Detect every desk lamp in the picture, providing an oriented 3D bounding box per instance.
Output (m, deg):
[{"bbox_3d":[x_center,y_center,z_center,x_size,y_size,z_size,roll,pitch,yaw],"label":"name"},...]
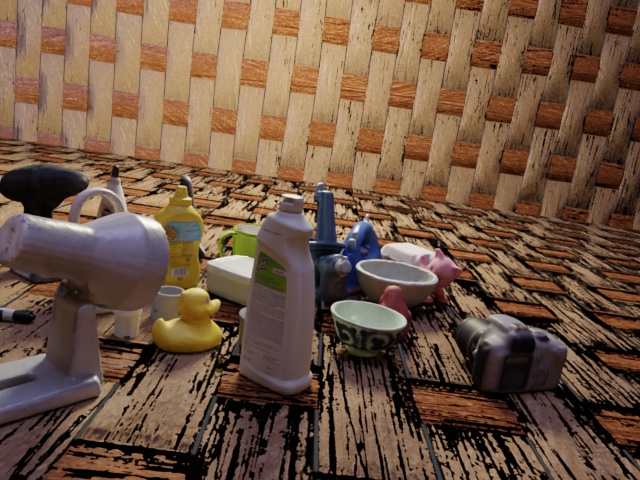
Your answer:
[{"bbox_3d":[-0.286,0.072,0.658,0.117,0.213,0.204,17,15,35],"label":"desk lamp"}]

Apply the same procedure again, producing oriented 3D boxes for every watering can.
[{"bbox_3d":[-0.352,0.014,0.918,0.172,0.194,0.101,12,13,18],"label":"watering can"}]

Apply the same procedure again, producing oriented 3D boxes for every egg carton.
[{"bbox_3d":[0.221,0.053,1.408,0.107,0.069,0.149,-2,16,-39],"label":"egg carton"}]

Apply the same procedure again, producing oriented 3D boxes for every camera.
[{"bbox_3d":[0.286,0.163,0.892,0.143,0.101,0.136,4,13,-20],"label":"camera"}]

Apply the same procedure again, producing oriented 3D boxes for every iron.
[{"bbox_3d":[0.080,0.026,1.269,0.118,0.141,0.259,11,13,10],"label":"iron"}]

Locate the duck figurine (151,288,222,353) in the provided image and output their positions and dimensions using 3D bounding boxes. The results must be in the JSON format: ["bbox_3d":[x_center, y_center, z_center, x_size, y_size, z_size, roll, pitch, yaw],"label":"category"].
[{"bbox_3d":[-0.191,0.112,0.834,0.105,0.086,0.077,-1,15,-35],"label":"duck figurine"}]

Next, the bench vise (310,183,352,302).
[{"bbox_3d":[0.020,0.004,1.150,0.122,0.220,0.206,-3,17,-42],"label":"bench vise"}]

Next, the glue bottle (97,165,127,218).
[{"bbox_3d":[-0.484,-0.090,1.340,0.078,0.173,0.037,14,14,22],"label":"glue bottle"}]

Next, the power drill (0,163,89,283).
[{"bbox_3d":[-0.490,-0.037,1.019,0.228,0.208,0.076,16,15,31],"label":"power drill"}]

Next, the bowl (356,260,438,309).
[{"bbox_3d":[0.150,0.096,1.157,0.167,0.075,0.167,8,13,-2],"label":"bowl"}]

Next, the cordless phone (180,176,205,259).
[{"bbox_3d":[-0.303,-0.057,1.287,0.094,0.185,0.147,2,14,-25],"label":"cordless phone"}]

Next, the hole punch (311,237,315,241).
[{"bbox_3d":[-0.063,0.023,1.306,0.109,0.091,0.101,5,13,-13],"label":"hole punch"}]

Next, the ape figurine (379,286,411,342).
[{"bbox_3d":[0.123,0.122,0.984,0.078,0.092,0.076,7,13,-4],"label":"ape figurine"}]

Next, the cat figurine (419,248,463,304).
[{"bbox_3d":[0.247,0.072,1.232,0.067,0.118,0.127,3,14,-23],"label":"cat figurine"}]
